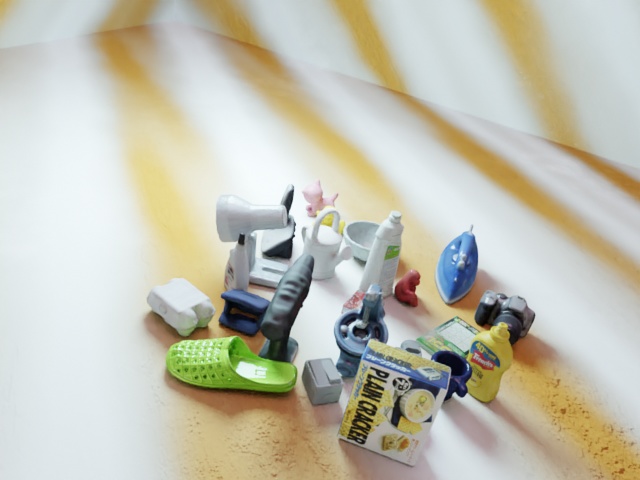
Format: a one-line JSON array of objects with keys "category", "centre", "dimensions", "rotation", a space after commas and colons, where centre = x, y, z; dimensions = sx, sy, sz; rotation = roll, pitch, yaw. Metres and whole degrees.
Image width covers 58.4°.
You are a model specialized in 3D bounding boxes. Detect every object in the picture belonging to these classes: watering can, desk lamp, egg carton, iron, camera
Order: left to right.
[{"category": "egg carton", "centre": [-0.316, 0.149, 1.295], "dimensions": [0.150, 0.069, 0.107], "rotation": [31, 36, 27]}, {"category": "desk lamp", "centre": [-0.169, -0.006, 1.459], "dimensions": [0.203, 0.213, 0.118], "rotation": [12, 31, -1]}, {"category": "watering can", "centre": [0.016, 0.005, 1.530], "dimensions": [0.172, 0.194, 0.101], "rotation": [23, 33, 16]}, {"category": "iron", "centre": [0.401, 0.063, 1.632], "dimensions": [0.118, 0.141, 0.259], "rotation": [19, 32, 10]}, {"category": "camera", "centre": [0.474, 0.201, 1.475], "dimensions": [0.143, 0.101, 0.137], "rotation": [24, 33, 17]}]

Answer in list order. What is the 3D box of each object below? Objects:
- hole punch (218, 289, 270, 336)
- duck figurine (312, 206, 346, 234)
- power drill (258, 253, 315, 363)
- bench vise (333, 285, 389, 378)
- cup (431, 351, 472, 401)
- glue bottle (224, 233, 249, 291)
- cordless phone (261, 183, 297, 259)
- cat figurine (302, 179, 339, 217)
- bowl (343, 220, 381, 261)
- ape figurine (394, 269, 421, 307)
[{"category": "hole punch", "centre": [-0.173, 0.150, 1.327], "dimensions": [0.108, 0.091, 0.101], "rotation": [19, 32, 10]}, {"category": "duck figurine", "centre": [0.031, -0.062, 1.747], "dimensions": [0.105, 0.086, 0.077], "rotation": [6, 32, -12]}, {"category": "power drill", "centre": [-0.072, 0.163, 1.230], "dimensions": [0.075, 0.208, 0.230], "rotation": [17, 31, 6]}, {"category": "bench vise", "centre": [0.096, 0.168, 1.274], "dimensions": [0.121, 0.220, 0.207], "rotation": [12, 31, -2]}, {"category": "cup", "centre": [0.277, 0.310, 1.233], "dimensions": [0.092, 0.095, 0.117], "rotation": [1, 33, -19]}, {"category": "glue bottle", "centre": [-0.198, 0.055, 1.389], "dimensions": [0.037, 0.173, 0.078], "rotation": [-12, 39, -35]}, {"category": "cordless phone", "centre": [-0.106, -0.054, 1.588], "dimensions": [0.094, 0.185, 0.147], "rotation": [7, 32, -9]}, {"category": "cat figurine", "centre": [-0.002, -0.135, 1.820], "dimensions": [0.128, 0.118, 0.067], "rotation": [5, 32, -13]}, {"category": "bowl", "centre": [0.143, 0.015, 1.675], "dimensions": [0.167, 0.075, 0.167], "rotation": [10, 31, -6]}, {"category": "ape figurine", "centre": [0.241, 0.120, 1.527], "dimensions": [0.076, 0.092, 0.078], "rotation": [25, 33, 18]}]
